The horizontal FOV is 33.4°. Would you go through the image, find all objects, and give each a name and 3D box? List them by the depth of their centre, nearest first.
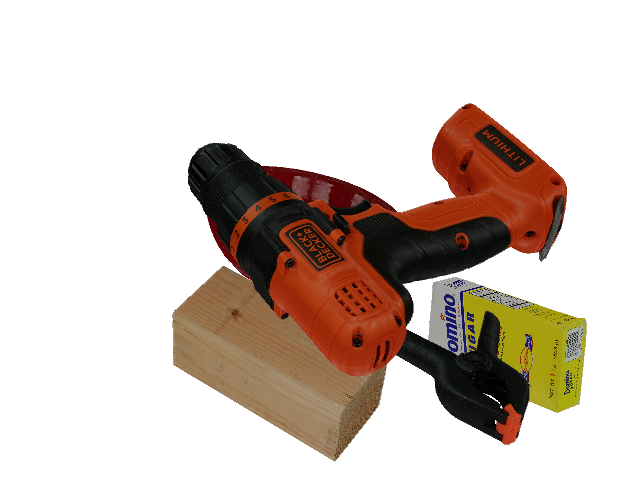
[{"bbox_3d":[0.035,-0.019,0.633,0.187,0.057,0.185,-24,53,-25],"label":"power drill"},{"bbox_3d":[-0.019,-0.003,0.823,0.162,0.055,0.162,11,23,-5],"label":"bowl"},{"bbox_3d":[0.137,0.111,0.928,0.120,0.039,0.172,-14,35,-22],"label":"clamp"},{"bbox_3d":[-0.044,0.124,1.103,0.206,0.090,0.090,28,48,21],"label":"wood block"},{"bbox_3d":[0.190,0.105,1.113,0.048,0.093,0.177,-12,20,-42],"label":"sugar box"}]
